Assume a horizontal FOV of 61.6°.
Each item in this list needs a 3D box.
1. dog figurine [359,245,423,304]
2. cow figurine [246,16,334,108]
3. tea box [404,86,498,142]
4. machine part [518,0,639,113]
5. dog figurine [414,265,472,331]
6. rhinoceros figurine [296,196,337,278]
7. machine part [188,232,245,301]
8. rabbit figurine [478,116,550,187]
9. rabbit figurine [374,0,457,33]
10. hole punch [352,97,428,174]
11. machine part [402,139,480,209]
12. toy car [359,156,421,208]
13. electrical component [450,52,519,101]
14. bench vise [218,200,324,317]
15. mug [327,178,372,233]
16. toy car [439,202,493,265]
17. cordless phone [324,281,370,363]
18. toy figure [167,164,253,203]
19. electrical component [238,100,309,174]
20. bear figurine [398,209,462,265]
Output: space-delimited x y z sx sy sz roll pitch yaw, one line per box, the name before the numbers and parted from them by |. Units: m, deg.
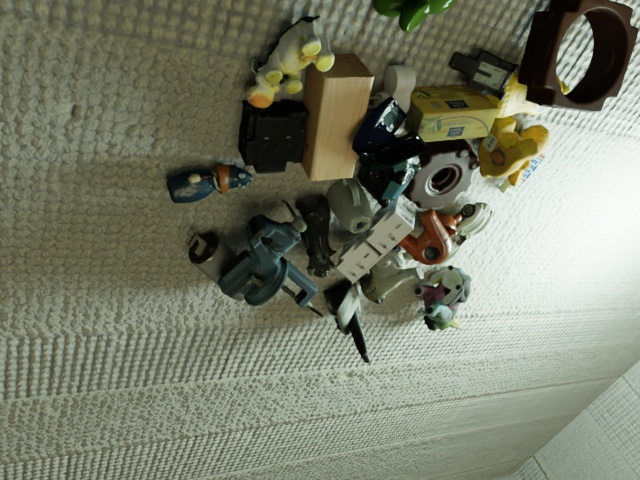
dog figurine | 0.140 0.068 1.326 0.172 0.121 0.190 44 128 -12
cow figurine | -0.059 -0.290 0.871 0.167 0.098 0.068 -28 148 30
tea box | 0.245 -0.248 1.048 0.170 0.098 0.068 -9 136 -21
machine part | 0.491 -0.352 1.031 0.201 0.087 0.200 1 110 -22
dog figurine | 0.369 0.181 1.539 0.191 0.109 0.219 -39 141 10
rhinoceros figurine | -0.002 -0.004 1.161 0.073 0.112 0.190 -16 132 -16
machine part | -0.203 0.059 1.150 0.079 0.079 0.243 -31 137 6
rabbit figurine | 0.442 -0.195 1.192 0.173 0.122 0.162 -27 145 -29
rabbit figurine | 0.167 -0.404 0.841 0.159 0.121 0.170 -49 149 14
hole punch | 0.117 -0.184 0.962 0.116 0.092 0.142 -26 169 18
machine part | 0.264 -0.146 1.192 0.179 0.056 0.179 -13 138 -13
toy car | 0.152 -0.147 1.103 0.103 0.109 0.161 -31 156 -26
electrical component | 0.310 -0.321 1.030 0.119 0.048 0.074 22 116 9
bench vise | -0.080 0.061 1.106 0.223 0.129 0.240 -47 122 -1
mug | 0.071 -0.074 1.128 0.081 0.107 0.109 -12 138 -18
toy car | 0.353 -0.018 1.362 0.073 0.056 0.201 25 118 -42
cordless phone | 0.082 0.212 1.364 0.089 0.184 0.146 -19 138 -2
toy figure | -0.202 -0.108 0.995 0.154 0.064 0.057 -17 100 -17
electrical component | -0.086 -0.184 0.977 0.115 0.058 0.134 -6 134 -18
bear figurine | 0.262 -0.027 1.260 0.120 0.196 0.132 -35 103 31
